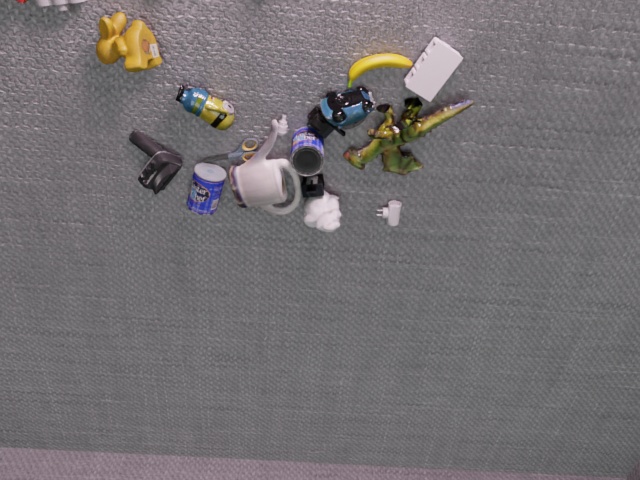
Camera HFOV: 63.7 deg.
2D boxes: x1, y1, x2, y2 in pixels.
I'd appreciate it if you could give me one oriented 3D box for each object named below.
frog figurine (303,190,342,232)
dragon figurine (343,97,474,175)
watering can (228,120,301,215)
[{"bbox_3d":[0.005,-0.085,1.690,0.136,0.163,0.121,-29,118,19],"label":"frog figurine"},{"bbox_3d":[0.270,-0.304,1.602,0.410,0.125,0.237,-8,141,7],"label":"dragon figurine"},{"bbox_3d":[-0.185,-0.215,1.632,0.224,0.106,0.340,-9,128,7],"label":"watering can"}]
